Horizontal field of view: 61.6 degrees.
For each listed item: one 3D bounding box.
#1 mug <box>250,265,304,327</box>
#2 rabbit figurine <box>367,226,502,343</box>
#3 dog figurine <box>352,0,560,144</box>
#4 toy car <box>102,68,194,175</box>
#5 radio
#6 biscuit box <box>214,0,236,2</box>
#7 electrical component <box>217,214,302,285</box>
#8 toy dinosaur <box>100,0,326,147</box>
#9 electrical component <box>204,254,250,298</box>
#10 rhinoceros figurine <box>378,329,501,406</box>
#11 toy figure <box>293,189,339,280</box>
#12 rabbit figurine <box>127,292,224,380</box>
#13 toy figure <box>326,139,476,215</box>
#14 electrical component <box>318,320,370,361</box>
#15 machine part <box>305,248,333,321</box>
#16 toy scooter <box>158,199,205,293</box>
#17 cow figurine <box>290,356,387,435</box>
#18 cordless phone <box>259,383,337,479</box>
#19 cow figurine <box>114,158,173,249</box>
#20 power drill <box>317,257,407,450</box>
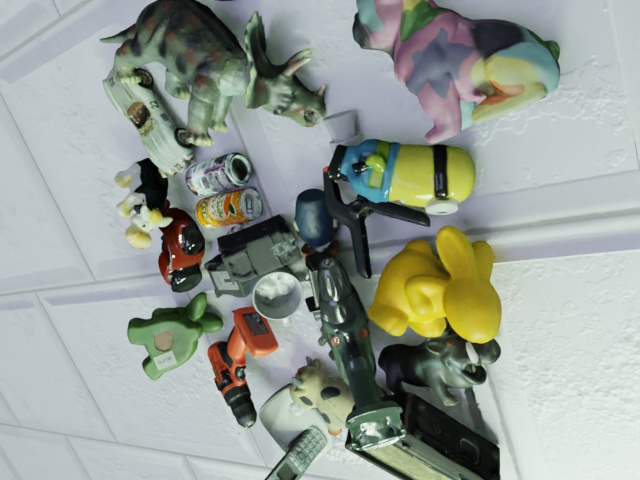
[{"bbox_3d":[-0.070,0.082,0.882,0.081,0.107,0.109,-25,112,-3],"label":"mug"},{"bbox_3d":[0.170,0.069,0.702,0.173,0.122,0.162,24,91,58],"label":"rabbit figurine"},{"bbox_3d":[0.136,-0.226,0.585,0.192,0.108,0.219,-20,100,39],"label":"dog figurine"},{"bbox_3d":[-0.283,-0.200,0.894,0.073,0.056,0.201,-29,97,39],"label":"toy car"},{"bbox_3d":[0.164,0.322,0.826,0.229,0.073,0.131,35,136,-22],"label":"radio"},{"bbox_3d":[-0.129,-0.414,0.679,0.063,0.059,0.202,25,125,18],"label":"biscuit box"},{"bbox_3d":[-0.099,0.010,0.842,0.134,0.115,0.058,-139,31,-70],"label":"electrical component"},{"bbox_3d":[-0.181,-0.269,0.761,0.405,0.131,0.192,37,117,16],"label":"toy dinosaur"},{"bbox_3d":[-0.141,0.062,0.953,0.119,0.048,0.074,-1,115,34],"label":"electrical component"},{"bbox_3d":[0.179,0.181,0.804,0.190,0.073,0.112,-17,94,39],"label":"rhinoceros figurine"},{"bbox_3d":[0.000,-0.002,0.823,0.064,0.058,0.154,12,127,32],"label":"toy figure"},{"bbox_3d":[-0.279,0.164,1.043,0.159,0.170,0.121,-31,101,-2],"label":"rabbit figurine"},{"bbox_3d":[0.103,-0.086,0.678,0.180,0.082,0.089,17,128,10],"label":"toy figure"},{"bbox_3d":[0.041,0.161,0.895,0.078,0.045,0.102,51,133,36],"label":"electrical component"},{"bbox_3d":[0.011,0.075,0.818,0.084,0.039,0.138,-3,131,11],"label":"machine part"},{"bbox_3d":[-0.262,0.004,0.978,0.135,0.075,0.183,53,143,23],"label":"toy scooter"},{"bbox_3d":[0.029,0.276,0.937,0.195,0.085,0.127,1,121,35],"label":"cow figurine"},{"bbox_3d":[-0.069,0.370,0.985,0.146,0.184,0.089,51,134,-1],"label":"cordless phone"},{"bbox_3d":[-0.294,-0.067,0.923,0.098,0.068,0.167,-32,55,18],"label":"cow figurine"},{"bbox_3d":[0.046,0.164,0.736,0.086,0.207,0.231,-19,133,-5],"label":"power drill"}]
